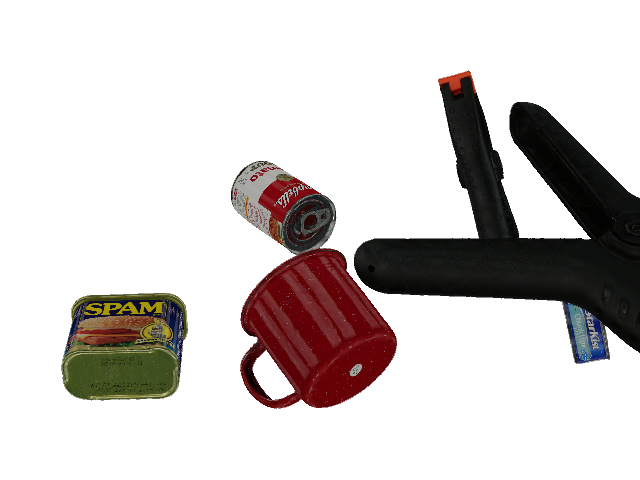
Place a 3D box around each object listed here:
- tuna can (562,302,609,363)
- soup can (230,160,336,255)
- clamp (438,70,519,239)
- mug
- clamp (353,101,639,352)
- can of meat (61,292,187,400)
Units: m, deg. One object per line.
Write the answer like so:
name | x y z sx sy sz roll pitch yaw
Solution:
tuna can | 0.252 0.074 1.024 0.034 0.086 0.086 -12 -3 12
soup can | -0.040 -0.036 1.123 0.068 0.068 0.102 0 24 -40
clamp | 0.132 -0.049 0.873 0.039 0.171 0.120 -19 21 10
mug | -0.007 0.074 0.775 0.117 0.081 0.093 -41 -30 4
clamp | 0.131 0.011 0.487 0.210 0.036 0.164 31 49 31
can of meat | -0.167 0.091 0.915 0.102 0.057 0.084 -1 29 -3
